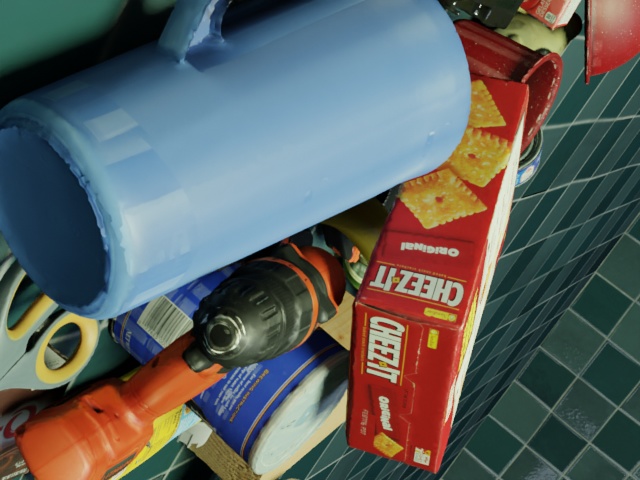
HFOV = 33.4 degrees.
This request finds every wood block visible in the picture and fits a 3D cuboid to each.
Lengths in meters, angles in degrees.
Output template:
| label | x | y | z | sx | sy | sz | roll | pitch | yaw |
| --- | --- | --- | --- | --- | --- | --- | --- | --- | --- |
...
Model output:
| label | x | y | z | sx | sy | sz | roll | pitch | yaw |
| --- | --- | --- | --- | --- | --- | --- | --- | --- | --- |
| wood block | -0.022 | 0.144 | 1.026 | 0.205 | 0.090 | 0.091 | -33 | 155 | -43 |

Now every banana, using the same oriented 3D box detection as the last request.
| label | x | y | z | sx | sy | sz | roll | pitch | yaw |
| --- | --- | --- | --- | --- | --- | --- | --- | --- | --- |
| banana | 0.001 | -0.016 | 0.791 | 0.197 | 0.037 | 0.069 | 20 | 77 | -46 |

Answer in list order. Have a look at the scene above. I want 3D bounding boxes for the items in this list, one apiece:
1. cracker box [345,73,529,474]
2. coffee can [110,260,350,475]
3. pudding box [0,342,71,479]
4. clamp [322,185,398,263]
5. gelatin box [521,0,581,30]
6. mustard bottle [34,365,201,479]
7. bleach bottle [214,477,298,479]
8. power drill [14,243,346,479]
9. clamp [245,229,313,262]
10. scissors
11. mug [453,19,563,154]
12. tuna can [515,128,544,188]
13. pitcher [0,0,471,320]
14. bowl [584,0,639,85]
| label | x | y | z | sx | sy | sz | roll | pitch | yaw |
| --- | --- | --- | --- | --- | --- | --- | --- | --- | --- |
| cracker box | 0.077 | 0.017 | 0.707 | 0.164 | 0.072 | 0.213 | 90 | 18 | -49 |
| coffee can | -0.058 | 0.075 | 0.729 | 0.102 | 0.140 | 0.103 | -44 | 160 | -20 |
| pudding box | -0.204 | 0.108 | 0.616 | 0.113 | 0.039 | 0.090 | -17 | 141 | -60 |
| clamp | 0.053 | -0.071 | 0.874 | 0.164 | 0.036 | 0.210 | -34 | 152 | -39 |
| gelatin box | 0.177 | -0.219 | 0.821 | 0.030 | 0.073 | 0.089 | -24 | 149 | -51 |
| mustard bottle | -0.123 | 0.123 | 0.802 | 0.191 | 0.058 | 0.096 | -30 | 154 | -46 |
| bleach bottle | -0.070 | 0.276 | 1.036 | 0.102 | 0.068 | 0.251 | -40 | -174 | -27 |
| power drill | -0.076 | 0.073 | 0.593 | 0.188 | 0.057 | 0.184 | -34 | 176 | 15 |
| clamp | -0.038 | 0.043 | 0.868 | 0.120 | 0.039 | 0.171 | -62 | 160 | -19 |
| scissors | -0.178 | 0.087 | 0.567 | 0.201 | 0.016 | 0.096 | -61 | 148 | -26 |
| mug | 0.118 | -0.104 | 0.804 | 0.093 | 0.082 | 0.117 | -16 | 133 | -56 |
| tuna can | 0.171 | -0.092 | 1.029 | 0.086 | 0.086 | 0.034 | -45 | 158 | -17 |
| pitcher | -0.042 | -0.064 | 0.545 | 0.242 | 0.149 | 0.145 | -30 | -177 | -40 |
| bowl | 0.251 | -0.213 | 0.897 | 0.162 | 0.055 | 0.162 | 1 | 90 | -76 |
